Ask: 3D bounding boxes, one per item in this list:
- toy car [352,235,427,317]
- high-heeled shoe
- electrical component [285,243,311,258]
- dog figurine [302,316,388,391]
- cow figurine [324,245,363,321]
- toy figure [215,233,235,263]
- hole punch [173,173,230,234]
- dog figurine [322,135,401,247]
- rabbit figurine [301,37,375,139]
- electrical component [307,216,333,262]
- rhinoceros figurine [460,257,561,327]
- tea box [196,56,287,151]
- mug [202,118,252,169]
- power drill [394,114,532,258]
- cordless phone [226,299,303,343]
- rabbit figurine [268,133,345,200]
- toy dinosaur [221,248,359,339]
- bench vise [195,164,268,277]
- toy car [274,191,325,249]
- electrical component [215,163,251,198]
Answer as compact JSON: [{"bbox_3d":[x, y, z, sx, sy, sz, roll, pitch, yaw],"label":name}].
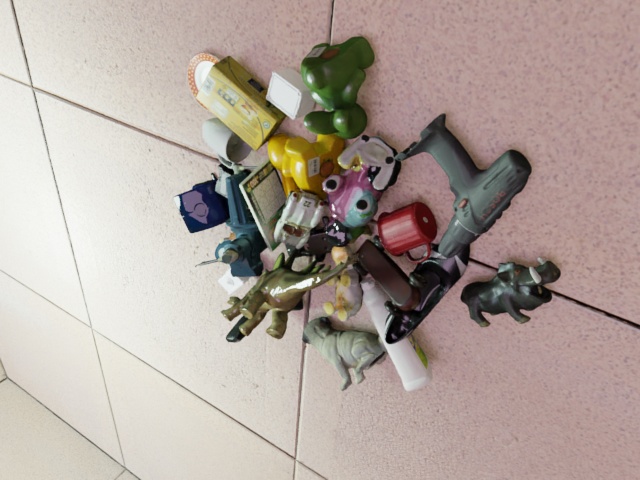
[{"bbox_3d":[0.137,0.068,1.074,0.089,0.053,0.202,-56,38,14],"label":"toy car"},{"bbox_3d":[0.200,0.102,1.043,0.086,0.145,0.248,36,135,12],"label":"high-heeled shoe"},{"bbox_3d":[-0.061,0.012,1.271,0.094,0.021,0.063,5,121,35],"label":"electrical component"},{"bbox_3d":[0.058,0.235,1.283,0.172,0.121,0.191,-45,66,13],"label":"dog figurine"},{"bbox_3d":[0.064,0.086,1.187,0.068,0.098,0.167,14,107,37],"label":"cow figurine"},{"bbox_3d":[-0.212,0.013,1.365,0.064,0.058,0.154,25,143,-31],"label":"toy figure"},{"bbox_3d":[-0.288,-0.084,1.338,0.116,0.092,0.142,-10,108,37],"label":"hole punch"},{"bbox_3d":[0.078,-0.081,1.057,0.109,0.191,0.219,31,166,14],"label":"dog figurine"},{"bbox_3d":[0.042,-0.248,0.952,0.121,0.159,0.170,-4,131,28],"label":"rabbit figurine"},{"bbox_3d":[-0.001,-0.003,1.203,0.078,0.045,0.102,-17,112,12],"label":"electrical component"},{"bbox_3d":[0.349,0.092,0.981,0.190,0.073,0.112,-28,88,46],"label":"rhinoceros figurine"},{"bbox_3d":[-0.158,-0.280,1.104,0.169,0.068,0.098,42,133,-6],"label":"tea box"},{"bbox_3d":[-0.211,-0.221,1.201,0.107,0.081,0.109,36,141,29],"label":"mug"},{"bbox_3d":[0.227,-0.098,0.932,0.207,0.086,0.232,49,129,8],"label":"power drill"},{"bbox_3d":[-0.143,0.186,1.328,0.147,0.184,0.088,0,125,37],"label":"cordless phone"},{"bbox_3d":[-0.038,-0.160,1.100,0.173,0.122,0.162,30,143,37],"label":"rabbit figurine"},{"bbox_3d":[-0.086,0.109,1.176,0.105,0.198,0.472,45,151,-21],"label":"toy dinosaur"},{"bbox_3d":[-0.172,-0.045,1.191,0.129,0.223,0.240,1,108,31],"label":"bench vise"},{"bbox_3d":[-0.045,-0.039,1.097,0.073,0.056,0.201,17,154,-8],"label":"toy car"},{"bbox_3d":[-0.208,-0.122,1.278,0.075,0.048,0.119,33,131,16],"label":"electrical component"}]
